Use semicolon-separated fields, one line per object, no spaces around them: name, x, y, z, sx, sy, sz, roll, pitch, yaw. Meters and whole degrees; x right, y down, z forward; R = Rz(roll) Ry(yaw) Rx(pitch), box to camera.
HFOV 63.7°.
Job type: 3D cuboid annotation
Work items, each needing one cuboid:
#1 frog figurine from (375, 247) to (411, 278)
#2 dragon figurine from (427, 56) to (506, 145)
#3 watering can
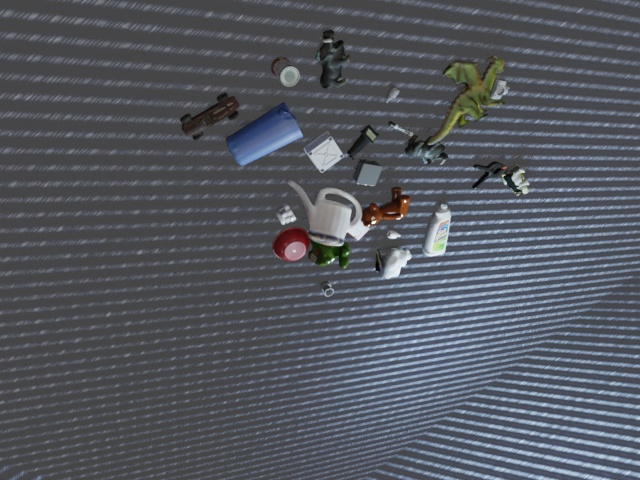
frog figurine;0.332;0.099;2.281;0.159;0.124;0.136;-6;106;-6
dragon figurine;0.540;-0.555;1.947;0.411;0.123;0.240;-31;105;-4
watering can;0.006;-0.100;1.992;0.346;0.104;0.225;15;85;-25
